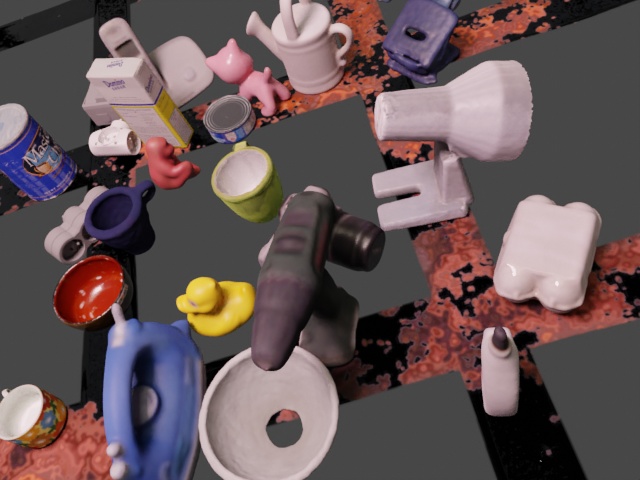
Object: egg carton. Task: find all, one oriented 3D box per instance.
[{"bbox_3d":[0.277,0.015,0.701,0.107,0.069,0.150,13,64,23],"label":"egg carton"}]

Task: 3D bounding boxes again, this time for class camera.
[{"bbox_3d":[0.007,0.003,0.767,0.136,0.101,0.143,19,66,25],"label":"camera"}]

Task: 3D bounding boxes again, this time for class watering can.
[{"bbox_3d":[-0.035,-0.340,0.934,0.172,0.194,0.101,-12,57,9],"label":"watering can"}]

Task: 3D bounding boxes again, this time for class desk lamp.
[{"bbox_3d":[0.156,-0.118,0.731,0.203,0.214,0.118,-13,57,8],"label":"desk lamp"}]

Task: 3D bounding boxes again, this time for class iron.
[{"bbox_3d":[-0.214,0.205,0.681,0.118,0.142,0.258,-15,56,7],"label":"iron"}]

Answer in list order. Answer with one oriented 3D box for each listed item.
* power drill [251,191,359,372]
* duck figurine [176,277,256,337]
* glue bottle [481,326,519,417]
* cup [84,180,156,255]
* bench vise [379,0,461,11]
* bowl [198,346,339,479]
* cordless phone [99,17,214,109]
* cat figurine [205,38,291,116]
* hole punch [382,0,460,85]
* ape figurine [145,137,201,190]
[{"bbox_3d":[-0.012,0.070,0.666,0.075,0.209,0.229,-1,59,15],"label":"power drill"},{"bbox_3d":[-0.142,0.080,0.771,0.104,0.086,0.077,-19,56,4],"label":"duck figurine"},{"bbox_3d":[0.186,0.126,0.596,0.037,0.173,0.078,-6,58,13],"label":"glue bottle"},{"bbox_3d":[-0.284,-0.030,0.874,0.091,0.095,0.118,35,73,30],"label":"cup"},{"bbox_3d":[0.137,-0.492,0.963,0.206,0.220,0.121,16,65,24],"label":"bench vise"},{"bbox_3d":[-0.051,0.211,0.671,0.167,0.075,0.167,-7,58,12],"label":"bowl"},{"bbox_3d":[-0.283,-0.320,0.998,0.148,0.185,0.094,-40,57,-10],"label":"cordless phone"},{"bbox_3d":[-0.125,-0.283,0.971,0.127,0.118,0.067,24,68,27],"label":"cat figurine"},{"bbox_3d":[0.164,-0.324,0.929,0.108,0.091,0.101,37,75,31],"label":"hole punch"},{"bbox_3d":[-0.249,-0.131,0.928,0.076,0.092,0.077,-32,56,-4],"label":"ape figurine"}]
